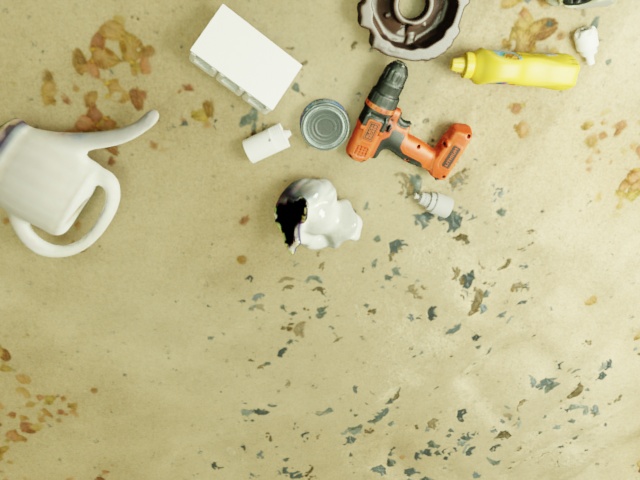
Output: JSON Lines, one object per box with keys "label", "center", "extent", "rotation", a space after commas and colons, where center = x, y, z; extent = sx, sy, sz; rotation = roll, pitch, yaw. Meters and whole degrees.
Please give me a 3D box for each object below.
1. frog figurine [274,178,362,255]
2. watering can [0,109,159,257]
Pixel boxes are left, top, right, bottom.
{"label": "frog figurine", "center": [0.003, -0.047, 0.936], "extent": [0.160, 0.124, 0.135], "rotation": [-9, 112, -39]}
{"label": "watering can", "center": [-0.430, -0.123, 0.857], "extent": [0.223, 0.106, 0.343], "rotation": [33, 109, -16]}
